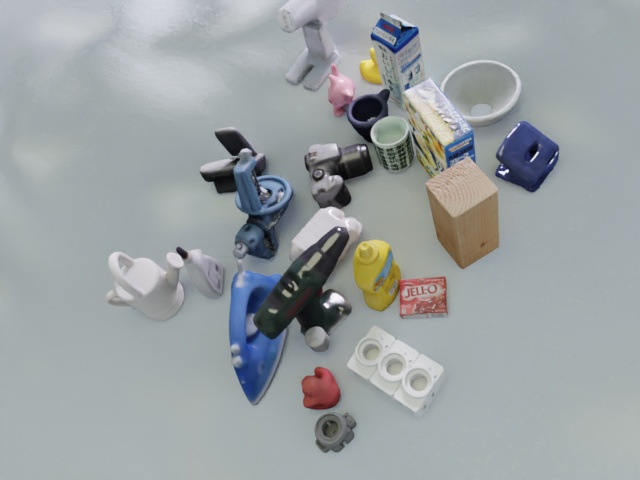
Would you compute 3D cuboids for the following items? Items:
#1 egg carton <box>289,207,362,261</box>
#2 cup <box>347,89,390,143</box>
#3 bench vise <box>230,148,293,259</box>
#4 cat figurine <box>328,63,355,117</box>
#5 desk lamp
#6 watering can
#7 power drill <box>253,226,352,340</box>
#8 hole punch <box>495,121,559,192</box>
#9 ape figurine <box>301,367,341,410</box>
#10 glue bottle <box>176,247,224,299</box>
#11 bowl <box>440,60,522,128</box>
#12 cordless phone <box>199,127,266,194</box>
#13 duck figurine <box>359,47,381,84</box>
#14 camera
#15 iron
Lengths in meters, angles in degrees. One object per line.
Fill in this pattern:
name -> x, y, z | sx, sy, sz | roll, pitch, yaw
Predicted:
egg carton -> 0.011, 0.004, 1.175 | 0.107, 0.069, 0.150 | 33, 76, 29
cup -> 0.121, -0.271, 1.274 | 0.091, 0.095, 0.118 | 33, 76, 29
bench vise -> -0.125, -0.070, 1.168 | 0.121, 0.220, 0.207 | -5, 61, 15
cat figurine -> 0.047, -0.353, 1.328 | 0.067, 0.118, 0.127 | -16, 59, 9
desk lamp -> -0.018, -0.511, 1.377 | 0.117, 0.214, 0.203 | 25, 72, 27
watering can -> -0.362, 0.083, 1.175 | 0.173, 0.194, 0.100 | -45, 59, -9
power drill -> -0.012, 0.098, 1.049 | 0.230, 0.209, 0.075 | -45, 59, -9
hole punch -> 0.411, -0.166, 1.129 | 0.100, 0.091, 0.109 | 31, 75, 29
ape figurine -> -0.006, 0.266, 1.025 | 0.076, 0.092, 0.078 | 34, 77, 30
glue bottle -> -0.247, 0.055, 1.167 | 0.037, 0.173, 0.078 | -8, 61, 14
bowl -> 0.344, -0.301, 1.232 | 0.167, 0.075, 0.167 | -7, 61, 14
cordless phone -> -0.212, -0.191, 1.282 | 0.147, 0.185, 0.094 | -10, 60, 12
duck figurine -> 0.141, -0.424, 1.356 | 0.104, 0.086, 0.077 | 3, 64, 19
camera -> 0.043, -0.154, 1.231 | 0.136, 0.101, 0.143 | -15, 59, 9
iron -> -0.137, 0.170, 1.089 | 0.118, 0.142, 0.258 | -7, 61, 14
